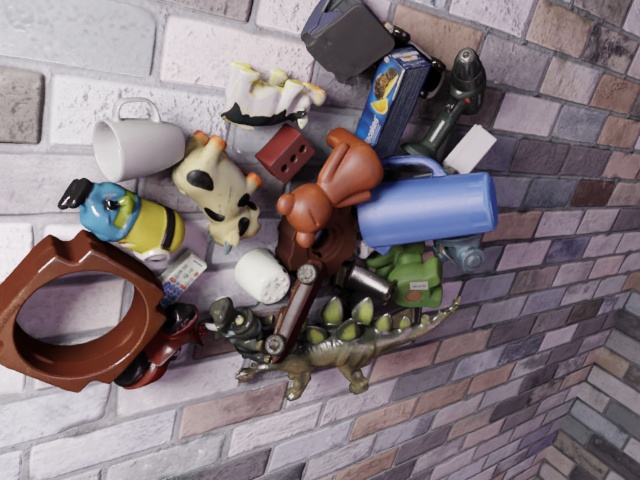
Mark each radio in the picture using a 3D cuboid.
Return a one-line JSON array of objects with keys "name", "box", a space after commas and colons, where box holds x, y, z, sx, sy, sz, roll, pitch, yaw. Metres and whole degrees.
[{"name": "radio", "box": [0.134, 0.163, 1.228, 0.229, 0.073, 0.131, -16, 126, -33]}]

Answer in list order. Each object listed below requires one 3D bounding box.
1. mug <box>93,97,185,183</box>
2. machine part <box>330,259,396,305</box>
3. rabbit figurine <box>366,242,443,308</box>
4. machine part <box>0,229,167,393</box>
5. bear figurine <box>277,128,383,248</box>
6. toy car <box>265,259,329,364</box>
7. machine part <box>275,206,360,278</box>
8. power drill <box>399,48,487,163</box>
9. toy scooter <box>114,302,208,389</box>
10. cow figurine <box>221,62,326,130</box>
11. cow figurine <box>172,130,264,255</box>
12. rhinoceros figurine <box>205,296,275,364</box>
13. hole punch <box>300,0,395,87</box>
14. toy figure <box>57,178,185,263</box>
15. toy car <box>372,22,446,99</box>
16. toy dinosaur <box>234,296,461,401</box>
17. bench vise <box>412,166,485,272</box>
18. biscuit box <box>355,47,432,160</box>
[{"name": "mug", "box": [-0.240, -0.138, 0.726, 0.107, 0.081, 0.109, -19, 122, -45]}, {"name": "machine part", "box": [0.086, 0.087, 1.101, 0.039, 0.139, 0.084, -33, 136, -55]}, {"name": "rabbit figurine", "box": [0.188, 0.060, 1.171, 0.159, 0.170, 0.121, -11, 133, 16]}, {"name": "machine part", "box": [-0.342, 0.101, 0.765, 0.201, 0.087, 0.200, -48, 130, 0]}, {"name": "bear figurine", "box": [0.010, -0.089, 0.926, 0.196, 0.132, 0.120, -38, 120, -5]}, {"name": "toy car", "box": [-0.044, 0.127, 0.970, 0.202, 0.053, 0.089, -65, 164, -1]}, {"name": "machine part", "box": [-0.002, -0.003, 1.023, 0.179, 0.056, 0.179, -20, 128, -28]}, {"name": "power drill", "box": [0.239, -0.244, 1.024, 0.207, 0.086, 0.232, -62, 161, 12]}, {"name": "toy scooter", "box": [-0.257, 0.178, 0.906, 0.184, 0.075, 0.135, -45, 160, 5]}, {"name": "cow figurine", "box": [-0.068, -0.209, 0.828, 0.167, 0.068, 0.098, 2, 120, -37]}, {"name": "cow figurine", "box": [-0.154, -0.063, 0.836, 0.127, 0.086, 0.194, -52, 139, -10]}, {"name": "rhinoceros figurine", "box": [-0.141, 0.161, 0.978, 0.190, 0.112, 0.073, 69, 35, -57]}, {"name": "hole punch", "box": [0.039, -0.327, 0.845, 0.116, 0.092, 0.142, -32, 146, 24]}, {"name": "toy figure", "box": [-0.270, -0.030, 0.761, 0.089, 0.082, 0.180, -51, 134, -1]}, {"name": "toy car", "box": [0.155, -0.316, 0.961, 0.201, 0.056, 0.073, 18, 110, -44]}, {"name": "toy dinosaur", "box": [0.054, 0.211, 1.080, 0.472, 0.105, 0.198, -14, 125, -1]}, {"name": "bench vise", "box": [0.276, -0.051, 1.131, 0.129, 0.224, 0.240, -13, 118, 7]}, {"name": "biscuit box", "box": [0.119, -0.229, 0.931, 0.063, 0.059, 0.202, -19, 148, -29]}]
